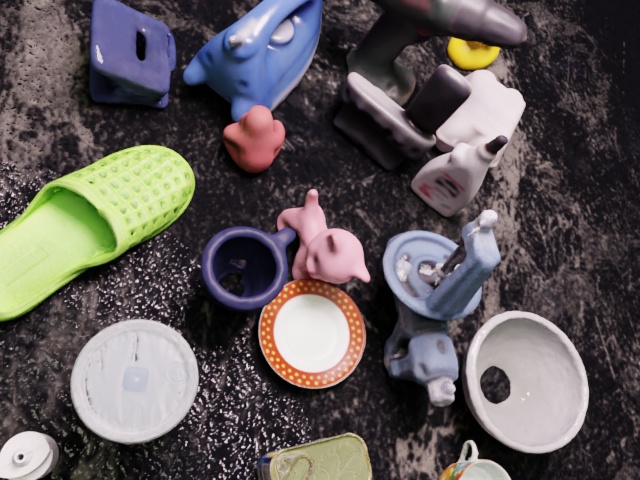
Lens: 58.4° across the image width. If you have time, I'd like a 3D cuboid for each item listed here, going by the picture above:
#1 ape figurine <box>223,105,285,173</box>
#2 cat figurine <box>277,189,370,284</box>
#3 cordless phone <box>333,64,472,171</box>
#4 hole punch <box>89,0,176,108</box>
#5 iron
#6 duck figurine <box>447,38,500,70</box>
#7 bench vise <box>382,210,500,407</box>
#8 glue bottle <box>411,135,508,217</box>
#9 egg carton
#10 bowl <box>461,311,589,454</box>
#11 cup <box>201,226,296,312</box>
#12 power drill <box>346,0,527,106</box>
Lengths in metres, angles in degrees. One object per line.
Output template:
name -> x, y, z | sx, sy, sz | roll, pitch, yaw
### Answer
ape figurine -> -0.078, -0.130, 0.701 | 0.078, 0.092, 0.076 | 9, 68, -15
cat figurine -> 0.006, 0.002, 0.667 | 0.067, 0.117, 0.128 | -15, 76, -23
cordless phone -> 0.106, -0.185, 0.732 | 0.147, 0.184, 0.094 | 36, 64, -3
hole punch -> -0.224, -0.225, 0.687 | 0.101, 0.091, 0.108 | 1, 70, -18
iron -> -0.055, -0.275, 0.734 | 0.118, 0.141, 0.259 | 38, 64, -2
duck figurine -> 0.256, -0.321, 0.887 | 0.105, 0.086, 0.077 | -35, 84, -26
bench vise -> 0.146, 0.067, 0.634 | 0.122, 0.219, 0.207 | -14, 76, -22
glue bottle -> 0.184, -0.089, 0.729 | 0.078, 0.173, 0.037 | 36, 64, -3
egg carton -> 0.232, -0.177, 0.836 | 0.107, 0.069, 0.150 | 33, 64, -5
bowl -> 0.238, 0.176, 0.706 | 0.168, 0.074, 0.167 | 6, 69, -16
cup -> -0.081, 0.034, 0.638 | 0.118, 0.094, 0.091 | -40, 87, -26
power drill -> 0.125, -0.272, 0.757 | 0.230, 0.208, 0.076 | 31, 64, -6
